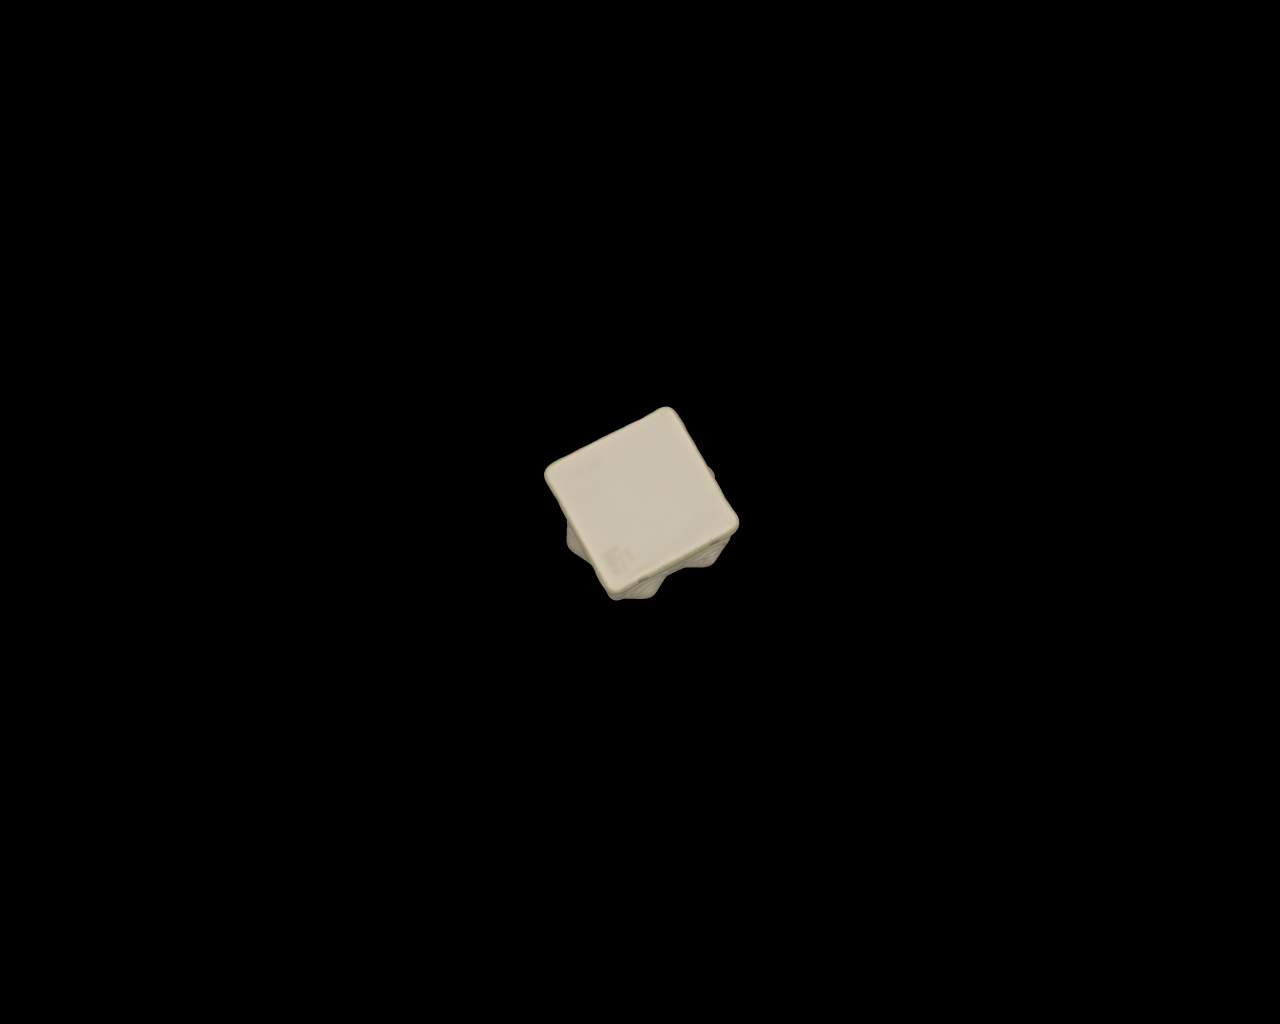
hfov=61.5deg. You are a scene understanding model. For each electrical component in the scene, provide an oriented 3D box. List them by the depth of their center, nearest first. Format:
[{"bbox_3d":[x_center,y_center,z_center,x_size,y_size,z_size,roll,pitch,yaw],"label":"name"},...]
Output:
[{"bbox_3d":[0.001,-0.003,0.650,0.100,0.100,0.048,-27,-14,-7],"label":"electrical component"}]
